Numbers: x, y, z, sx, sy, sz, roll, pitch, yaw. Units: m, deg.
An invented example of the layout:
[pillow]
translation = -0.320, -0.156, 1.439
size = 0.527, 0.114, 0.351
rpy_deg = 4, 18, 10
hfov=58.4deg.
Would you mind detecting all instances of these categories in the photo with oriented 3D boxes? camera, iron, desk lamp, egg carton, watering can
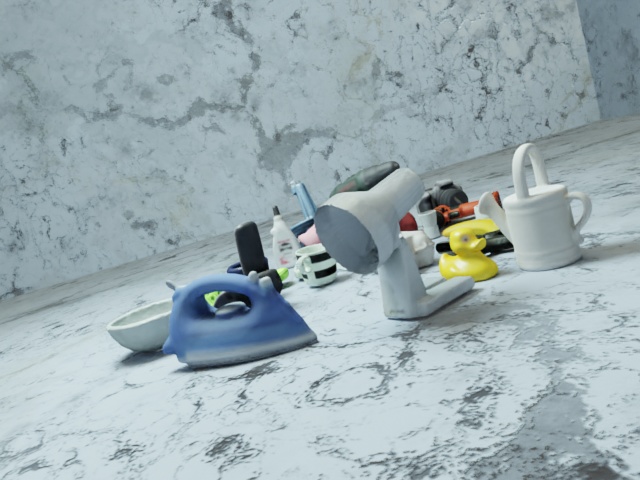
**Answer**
[camera]
translation = 0.351, -0.116, 1.623
size = 0.143, 0.101, 0.136
rpy_deg = -17, 8, -5
[iron]
translation = -0.135, 0.112, 0.910
size = 0.257, 0.141, 0.119
rpy_deg = -13, 9, 25
[desk lamp]
translation = 0.109, 0.009, 0.860
size = 0.204, 0.213, 0.117
rpy_deg = -22, 10, -35
[egg carton]
translation = 0.157, 0.026, 1.161
size = 0.107, 0.069, 0.150
rpy_deg = -21, 9, -28
[watering can]
translation = 0.337, -0.056, 0.914
size = 0.172, 0.194, 0.101
rpy_deg = -12, 9, 26

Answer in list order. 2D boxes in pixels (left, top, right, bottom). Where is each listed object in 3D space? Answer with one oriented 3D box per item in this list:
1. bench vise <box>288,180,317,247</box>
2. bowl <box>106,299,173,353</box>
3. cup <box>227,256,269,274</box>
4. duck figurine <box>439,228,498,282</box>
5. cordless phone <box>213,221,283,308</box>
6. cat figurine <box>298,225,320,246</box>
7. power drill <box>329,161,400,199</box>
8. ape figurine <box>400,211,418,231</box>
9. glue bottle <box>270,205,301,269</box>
[bench vise]
translation = -0.012, -0.065, 1.577
size = 0.122, 0.220, 0.206
rpy_deg = -24, 11, -41
[bowl]
translation = -0.318, 0.171, 1.106
size = 0.167, 0.075, 0.167
rpy_deg = -16, 8, 3
[cup]
translation = -0.152, 0.093, 1.235
size = 0.092, 0.095, 0.117
rpy_deg = -23, 11, -39
[duck figurine]
translation = 0.242, 0.022, 0.963
size = 0.078, 0.086, 0.104
rpy_deg = -23, 10, -36
[cordless phone]
translation = -0.152, 0.066, 1.095
size = 0.093, 0.185, 0.148
rpy_deg = -8, 12, 45
[cat figurine]
translation = 0.013, 0.005, 1.417
size = 0.127, 0.118, 0.067
rpy_deg = -9, 11, 41
[power drill]
translation = 0.128, -0.078, 1.423
size = 0.228, 0.208, 0.076
rpy_deg = -8, 12, 44
[ape figurine]
translation = 0.216, -0.053, 1.500
size = 0.078, 0.092, 0.076
rpy_deg = -18, 8, -9
[glue bottle]
translation = -0.099, -0.009, 1.536
size = 0.078, 0.173, 0.037
rpy_deg = -16, 8, -1
